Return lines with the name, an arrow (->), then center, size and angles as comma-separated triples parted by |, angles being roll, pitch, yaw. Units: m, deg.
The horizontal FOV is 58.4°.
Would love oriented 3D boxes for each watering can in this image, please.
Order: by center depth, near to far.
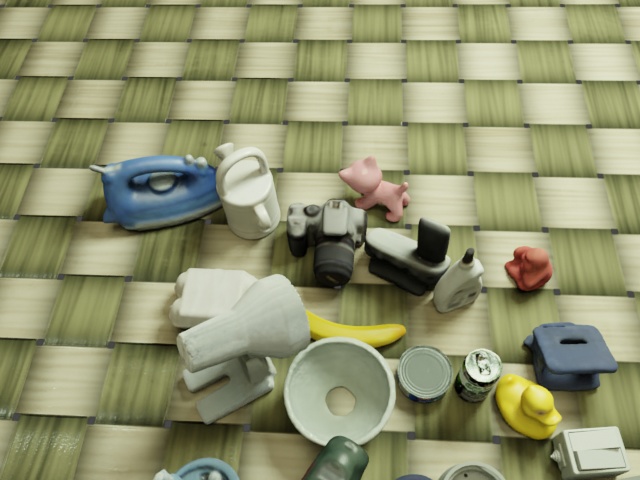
watering can -> -0.135, -0.096, 1.004 | 0.172, 0.194, 0.101 | 34, 67, 20

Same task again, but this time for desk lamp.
desk lamp -> -0.115, 0.161, 0.840 | 0.203, 0.214, 0.117 | -28, 62, -13

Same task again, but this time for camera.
camera -> 0.009, 0.004, 0.992 | 0.143, 0.101, 0.137 | 2, 60, 4

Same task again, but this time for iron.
iron -> -0.281, -0.110, 1.050 | 0.258, 0.141, 0.118 | -11, 59, -3

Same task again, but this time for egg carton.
egg carton -> -0.174, 0.102, 0.962 | 0.150, 0.069, 0.107 | 1, 60, 4

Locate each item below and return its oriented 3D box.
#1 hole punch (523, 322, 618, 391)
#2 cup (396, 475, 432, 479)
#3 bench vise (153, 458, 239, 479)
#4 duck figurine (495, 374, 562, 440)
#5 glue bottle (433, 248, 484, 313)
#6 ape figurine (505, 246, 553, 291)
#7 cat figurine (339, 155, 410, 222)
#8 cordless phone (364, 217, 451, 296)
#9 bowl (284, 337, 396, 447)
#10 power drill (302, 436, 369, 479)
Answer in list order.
hole punch -> 0.382, 0.172, 0.880 | 0.108, 0.091, 0.101 | -2, 59, 2
cup -> 0.113, 0.372, 0.774 | 0.117, 0.095, 0.091 | 0, 59, 3
bench vise -> -0.126, 0.349, 0.727 | 0.207, 0.220, 0.121 | 17, 62, 13
duck figurine -> 0.312, 0.239, 0.847 | 0.077, 0.086, 0.104 | -33, 63, -15
glue bottle -> 0.225, 0.058, 0.907 | 0.078, 0.173, 0.037 | -18, 60, -7
ape figurine -> 0.355, 0.041, 0.958 | 0.076, 0.092, 0.078 | 15, 61, 11
cat figurine -> 0.101, -0.103, 1.040 | 0.127, 0.118, 0.067 | 19, 62, 13
cordless phone -> 0.146, -0.001, 0.939 | 0.147, 0.185, 0.094 | 22, 63, 15
bowl -> 0.030, 0.237, 0.869 | 0.167, 0.075, 0.167 | -1, 59, 2
power drill -> -0.015, 0.365, 0.718 | 0.075, 0.208, 0.230 | 26, 64, 17
